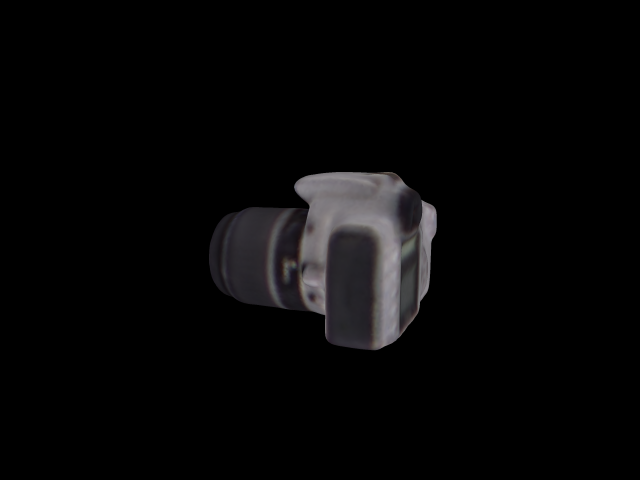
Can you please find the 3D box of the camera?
[{"bbox_3d":[0.004,0.001,0.400,0.136,0.101,0.143,4,11,20],"label":"camera"}]
